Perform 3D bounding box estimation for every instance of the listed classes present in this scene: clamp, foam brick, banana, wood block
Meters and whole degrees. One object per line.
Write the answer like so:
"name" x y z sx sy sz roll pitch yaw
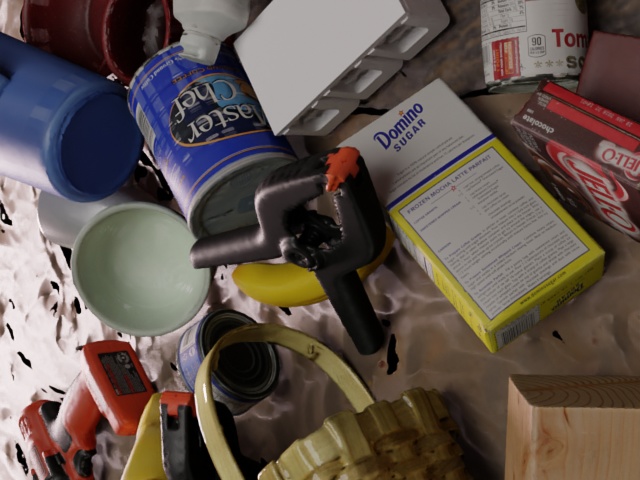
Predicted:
"clamp" -0.085 0.191 0.832 0.039 0.171 0.120 -8 42 25
"foam brick" 0.202 -0.093 0.639 0.078 0.052 0.051 20 106 39
"banana" 0.000 0.016 0.849 0.198 0.037 0.069 -34 55 38
"wood block" 0.161 0.193 0.648 0.091 0.090 0.206 1 95 1
"clamp" -0.017 -0.001 0.754 0.164 0.036 0.210 23 147 7

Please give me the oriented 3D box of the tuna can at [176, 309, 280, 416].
"tuna can" -0.075 0.101 0.888 0.034 0.085 0.086 -38 68 36

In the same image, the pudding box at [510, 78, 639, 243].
"pudding box" 0.172 -0.040 0.629 0.090 0.113 0.039 36 90 36

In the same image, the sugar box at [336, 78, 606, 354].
"sugar box" 0.098 -0.020 0.717 0.093 0.048 0.176 -34 60 -6

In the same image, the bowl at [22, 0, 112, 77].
"bowl" -0.219 -0.217 1.023 0.162 0.055 0.162 4 96 43

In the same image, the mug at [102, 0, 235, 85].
"mug" -0.126 -0.189 0.919 0.093 0.081 0.117 27 111 39

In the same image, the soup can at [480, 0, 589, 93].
"soup can" 0.137 -0.149 0.685 0.069 0.068 0.102 -2 92 43

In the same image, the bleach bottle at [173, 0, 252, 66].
"bleach bottle" -0.054 -0.257 0.820 0.103 0.068 0.251 17 90 45

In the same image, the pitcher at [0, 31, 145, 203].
"pitcher" -0.279 -0.121 0.953 0.243 0.148 0.145 22 121 35

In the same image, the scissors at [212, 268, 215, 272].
"scissors" -0.106 0.002 0.958 0.202 0.016 0.096 -33 69 39

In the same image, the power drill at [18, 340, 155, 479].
"power drill" -0.225 0.203 1.054 0.188 0.057 0.184 -50 60 33

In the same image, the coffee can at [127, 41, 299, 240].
"coffee can" -0.084 -0.079 0.864 0.103 0.102 0.140 -52 54 32

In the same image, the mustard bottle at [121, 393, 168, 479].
"mustard bottle" -0.133 0.197 0.892 0.191 0.058 0.096 -117 31 -82
